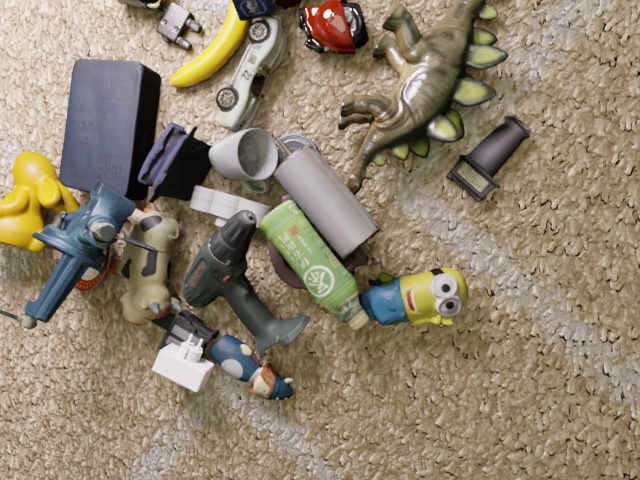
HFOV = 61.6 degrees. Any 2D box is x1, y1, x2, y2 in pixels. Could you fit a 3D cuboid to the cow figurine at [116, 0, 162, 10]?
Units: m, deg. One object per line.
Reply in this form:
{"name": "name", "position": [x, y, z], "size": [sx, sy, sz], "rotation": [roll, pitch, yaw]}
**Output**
{"name": "cow figurine", "position": [-0.289, -0.472, 0.896], "size": [0.098, 0.068, 0.167], "rotation": [18, 89, 11]}

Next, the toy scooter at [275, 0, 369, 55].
{"name": "toy scooter", "position": [-0.005, -0.373, 0.861], "size": [0.135, 0.075, 0.183], "rotation": [-17, 87, 9]}

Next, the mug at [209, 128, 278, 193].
{"name": "mug", "position": [-0.126, -0.128, 0.879], "size": [0.081, 0.107, 0.109], "rotation": [-47, 125, -29]}

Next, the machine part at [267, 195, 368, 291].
{"name": "machine part", "position": [-0.002, -0.003, 0.885], "size": [0.179, 0.056, 0.179], "rotation": [1, 93, 9]}

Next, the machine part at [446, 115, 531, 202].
{"name": "machine part", "position": [0.272, -0.132, 0.851], "size": [0.084, 0.039, 0.139], "rotation": [40, 99, 13]}

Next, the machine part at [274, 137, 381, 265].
{"name": "machine part", "position": [0.011, -0.058, 0.813], "size": [0.079, 0.079, 0.243], "rotation": [-41, 88, 8]}

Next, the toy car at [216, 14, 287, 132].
{"name": "toy car", "position": [-0.109, -0.271, 0.880], "size": [0.056, 0.073, 0.201], "rotation": [29, 96, 9]}

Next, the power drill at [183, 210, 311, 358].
{"name": "power drill", "position": [-0.114, 0.081, 0.854], "size": [0.207, 0.086, 0.232], "rotation": [45, 131, -10]}

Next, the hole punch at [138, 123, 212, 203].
{"name": "hole punch", "position": [-0.247, -0.135, 0.889], "size": [0.092, 0.115, 0.142], "rotation": [37, 96, 13]}

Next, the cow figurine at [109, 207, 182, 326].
{"name": "cow figurine", "position": [-0.285, 0.049, 0.903], "size": [0.127, 0.085, 0.194], "rotation": [17, 94, 28]}

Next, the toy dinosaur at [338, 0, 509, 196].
{"name": "toy dinosaur", "position": [0.173, -0.264, 0.831], "size": [0.198, 0.105, 0.471], "rotation": [29, 92, -1]}

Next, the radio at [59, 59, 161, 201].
{"name": "radio", "position": [-0.359, -0.188, 0.921], "size": [0.131, 0.073, 0.229], "rotation": [9, 92, 8]}

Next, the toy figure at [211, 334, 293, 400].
{"name": "toy figure", "position": [-0.115, 0.224, 0.911], "size": [0.154, 0.064, 0.058], "rotation": [37, 60, 7]}

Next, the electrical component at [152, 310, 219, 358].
{"name": "electrical component", "position": [-0.243, 0.159, 0.930], "size": [0.119, 0.048, 0.075], "rotation": [34, 96, 4]}

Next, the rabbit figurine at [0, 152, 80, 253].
{"name": "rabbit figurine", "position": [-0.507, -0.071, 0.927], "size": [0.163, 0.121, 0.173], "rotation": [8, 74, 14]}

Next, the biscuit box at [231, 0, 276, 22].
{"name": "biscuit box", "position": [-0.107, -0.445, 0.846], "size": [0.063, 0.059, 0.202], "rotation": [-7, 70, 8]}

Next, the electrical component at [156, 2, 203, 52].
{"name": "electrical component", "position": [-0.250, -0.369, 0.922], "size": [0.094, 0.021, 0.063], "rotation": [34, 97, 5]}

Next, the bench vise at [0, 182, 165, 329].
{"name": "bench vise", "position": [-0.380, 0.032, 0.828], "size": [0.224, 0.128, 0.240], "rotation": [13, 70, 44]}

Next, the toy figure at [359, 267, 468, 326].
{"name": "toy figure", "position": [0.143, 0.089, 0.857], "size": [0.180, 0.089, 0.082], "rotation": [-14, 119, 18]}
